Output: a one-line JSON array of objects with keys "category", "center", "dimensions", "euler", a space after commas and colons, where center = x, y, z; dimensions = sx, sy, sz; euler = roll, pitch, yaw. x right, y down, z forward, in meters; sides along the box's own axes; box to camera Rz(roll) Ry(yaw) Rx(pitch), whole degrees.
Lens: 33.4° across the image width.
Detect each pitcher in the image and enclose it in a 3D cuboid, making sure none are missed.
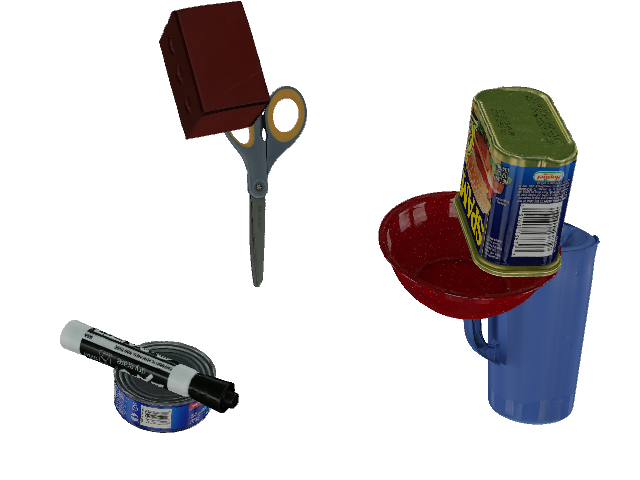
[{"category": "pitcher", "center": [0.259, 0.102, 1.327], "dimensions": [0.149, 0.243, 0.144], "euler": [6, 19, 18]}]

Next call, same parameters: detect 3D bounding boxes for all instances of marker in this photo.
[{"category": "marker", "center": [-0.103, 0.076, 0.642], "dimensions": [0.121, 0.020, 0.020], "euler": [18, 7, 21]}]

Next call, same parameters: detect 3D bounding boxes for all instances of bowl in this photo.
[{"category": "bowl", "center": [0.130, 0.021, 0.953], "dimensions": [0.162, 0.055, 0.162], "euler": [2, 36, -2]}]

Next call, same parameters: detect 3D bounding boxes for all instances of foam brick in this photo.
[{"category": "foam brick", "center": [-0.074, -0.118, 0.739], "dimensions": [0.051, 0.078, 0.053], "euler": [-13, -10, -21]}]

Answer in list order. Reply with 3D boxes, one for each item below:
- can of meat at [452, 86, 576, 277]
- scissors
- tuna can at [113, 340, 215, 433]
[{"category": "can of meat", "center": [0.123, -0.040, 0.680], "dimensions": [0.057, 0.084, 0.102], "euler": [0, 34, -5]}, {"category": "scissors", "center": [-0.045, -0.064, 1.040], "dimensions": [0.096, 0.202, 0.016], "euler": [-16, 6, -18]}, {"category": "tuna can", "center": [-0.133, 0.124, 0.907], "dimensions": [0.086, 0.034, 0.086], "euler": [6, 31, -4]}]
